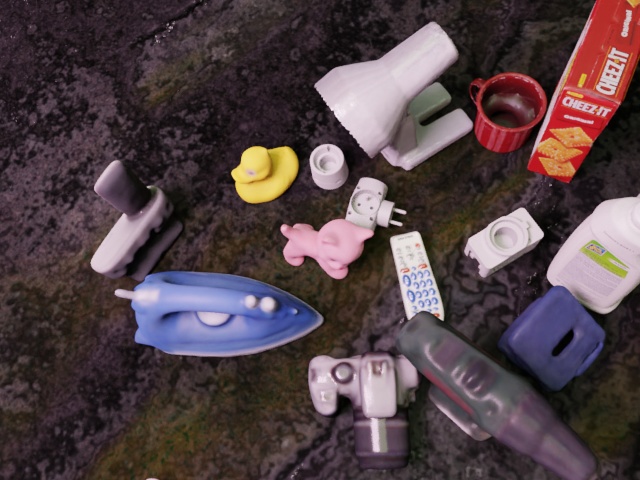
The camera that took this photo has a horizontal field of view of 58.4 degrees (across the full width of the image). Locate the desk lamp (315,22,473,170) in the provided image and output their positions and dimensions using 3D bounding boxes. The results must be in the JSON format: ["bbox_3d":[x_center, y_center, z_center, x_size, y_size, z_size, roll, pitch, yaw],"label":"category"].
[{"bbox_3d":[0.106,-0.185,0.773,0.203,0.214,0.118,-33,71,-4],"label":"desk lamp"}]

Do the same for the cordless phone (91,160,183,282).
[{"bbox_3d":[-0.279,-0.028,0.787,0.094,0.185,0.148,27,78,15],"label":"cordless phone"}]

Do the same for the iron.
[{"bbox_3d":[-0.130,0.088,0.754,0.258,0.141,0.118,1,72,8],"label":"iron"}]

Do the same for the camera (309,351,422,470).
[{"bbox_3d":[0.058,0.212,0.711,0.143,0.101,0.137,-4,72,6],"label":"camera"}]

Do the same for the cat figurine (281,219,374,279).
[{"bbox_3d":[0.007,0.003,0.776,0.127,0.118,0.067,15,75,12],"label":"cat figurine"}]

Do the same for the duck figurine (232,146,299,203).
[{"bbox_3d":[-0.083,-0.108,0.840,0.104,0.086,0.077,-33,71,-4],"label":"duck figurine"}]

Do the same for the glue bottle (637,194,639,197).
[{"bbox_3d":[0.435,-0.045,0.707,0.037,0.173,0.078,-3,72,7],"label":"glue bottle"}]

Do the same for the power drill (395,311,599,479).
[{"bbox_3d":[0.186,0.177,0.648,0.229,0.208,0.076,39,81,17],"label":"power drill"}]

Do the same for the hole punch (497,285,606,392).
[{"bbox_3d":[0.294,0.124,0.714,0.101,0.091,0.109,42,82,18],"label":"hole punch"}]
